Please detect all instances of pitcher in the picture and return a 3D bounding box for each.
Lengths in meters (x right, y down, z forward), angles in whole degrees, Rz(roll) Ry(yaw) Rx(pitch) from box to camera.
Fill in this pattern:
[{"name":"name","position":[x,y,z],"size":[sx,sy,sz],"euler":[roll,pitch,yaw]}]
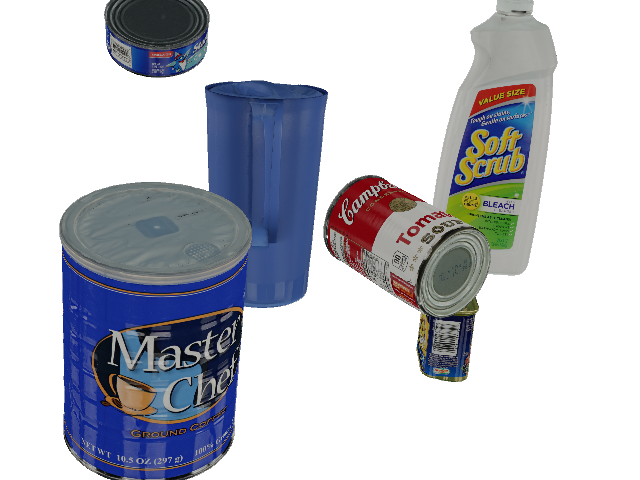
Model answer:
[{"name":"pitcher","position":[-0.064,-0.051,1.174],"size":[0.145,0.243,0.148],"euler":[16,20,40]}]

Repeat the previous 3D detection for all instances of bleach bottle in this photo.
[{"name":"bleach bottle","position":[0.152,-0.097,0.954],"size":[0.103,0.251,0.068],"euler":[8,22,12]}]

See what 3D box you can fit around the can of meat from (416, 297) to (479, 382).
[{"name":"can of meat","position":[0.138,0.098,1.177],"size":[0.057,0.084,0.102],"euler":[5,17,0]}]

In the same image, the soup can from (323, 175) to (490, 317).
[{"name":"soup can","position":[0.059,0.004,0.741],"size":[0.068,0.068,0.102],"euler":[0,22,-41]}]

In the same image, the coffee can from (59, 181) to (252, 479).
[{"name":"coffee can","position":[-0.095,0.051,0.607],"size":[0.102,0.140,0.103],"euler":[5,29,-3]}]

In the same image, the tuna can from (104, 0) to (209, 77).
[{"name":"tuna can","position":[-0.136,-0.174,0.887],"size":[0.086,0.086,0.034],"euler":[0,-42,-9]}]
